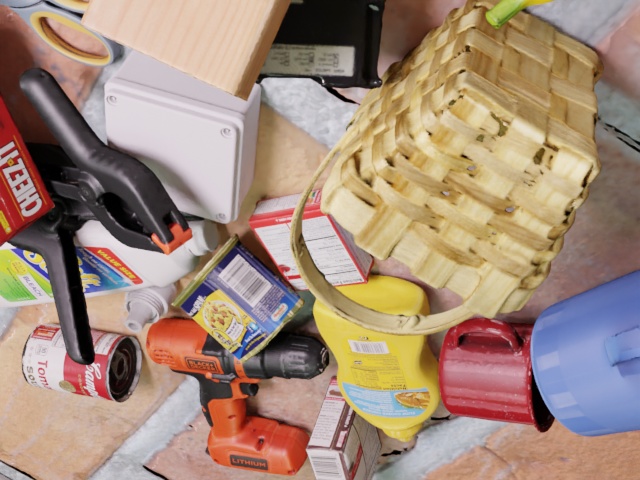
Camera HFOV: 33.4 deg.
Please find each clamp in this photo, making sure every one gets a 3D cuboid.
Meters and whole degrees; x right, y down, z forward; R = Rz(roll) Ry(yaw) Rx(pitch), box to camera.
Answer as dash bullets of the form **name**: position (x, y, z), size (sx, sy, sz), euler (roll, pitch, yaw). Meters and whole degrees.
- **clamp**: position (-0.168, -0.054, 0.804), size (0.172, 0.039, 0.120), euler (29, 145, 21)
- **clamp**: position (-0.218, -0.008, 0.896), size (0.210, 0.164, 0.036), euler (32, 180, 18)

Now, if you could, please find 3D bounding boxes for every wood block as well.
- **wood block**: position (-0.041, -0.189, 0.575), size (0.091, 0.090, 0.206), euler (25, 95, -2)

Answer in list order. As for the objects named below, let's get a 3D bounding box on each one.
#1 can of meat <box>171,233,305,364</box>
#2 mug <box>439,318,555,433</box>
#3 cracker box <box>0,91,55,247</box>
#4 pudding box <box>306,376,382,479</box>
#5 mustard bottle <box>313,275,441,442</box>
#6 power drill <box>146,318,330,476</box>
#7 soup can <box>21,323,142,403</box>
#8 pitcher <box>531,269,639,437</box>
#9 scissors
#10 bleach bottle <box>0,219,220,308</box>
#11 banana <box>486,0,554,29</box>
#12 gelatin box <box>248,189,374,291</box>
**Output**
- **can of meat**: position (-0.071, 0.053, 0.922), size (0.084, 0.057, 0.102), euler (43, 149, -3)
- **mug**: position (0.145, 0.102, 0.875), size (0.082, 0.093, 0.117), euler (2, 145, 29)
- **cracker box**: position (-0.325, -0.086, 0.851), size (0.214, 0.072, 0.164), euler (6, 127, 41)
- **pudding box**: position (0.026, 0.202, 1.031), size (0.039, 0.090, 0.113), euler (4, 134, 18)
- **mustard bottle**: position (0.060, 0.116, 0.951), size (0.096, 0.058, 0.191), euler (0, 133, 19)
- **power drill**: position (-0.065, 0.152, 1.046), size (0.185, 0.057, 0.187), euler (6, 133, 23)
- **soup can**: position (-0.242, 0.124, 1.085), size (0.102, 0.068, 0.068), euler (7, 136, 19)
- **pitcher**: position (0.267, 0.067, 0.754), size (0.243, 0.144, 0.149), euler (-25, 119, 43)
- **scissors**: position (-0.233, -0.198, 0.789), size (0.201, 0.016, 0.096), euler (31, 136, -9)
- **bleach bottle**: position (-0.207, 0.004, 0.952), size (0.251, 0.068, 0.102), euler (-7, 130, 26)
- **banana**: position (0.133, -0.212, 0.581), size (0.037, 0.069, 0.198), euler (40, 141, 45)
- **gelatin box**: position (-0.006, 0.001, 0.884), size (0.073, 0.030, 0.089), euler (-9, 131, 30)
